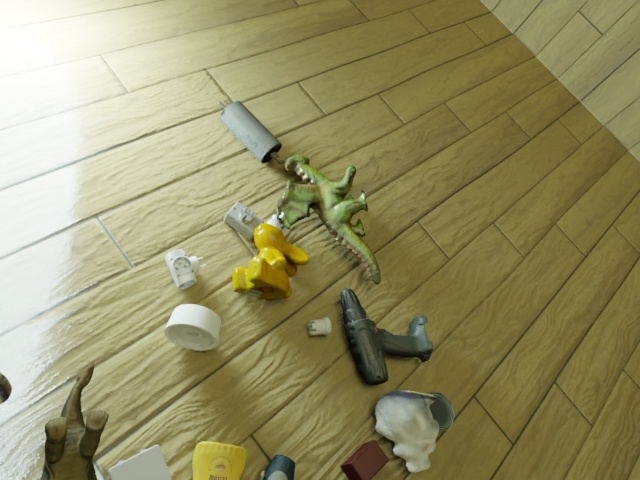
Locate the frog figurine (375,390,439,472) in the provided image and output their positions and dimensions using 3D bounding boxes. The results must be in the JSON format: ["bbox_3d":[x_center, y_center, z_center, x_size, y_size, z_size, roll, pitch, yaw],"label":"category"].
[{"bbox_3d":[0.186,0.410,1.108,0.137,0.120,0.162,0,65,12],"label":"frog figurine"}]

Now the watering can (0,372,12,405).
[{"bbox_3d":[-0.651,0.241,0.799,0.347,0.102,0.229,37,42,-1],"label":"watering can"}]

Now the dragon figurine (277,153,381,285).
[{"bbox_3d":[0.004,-0.067,1.326,0.243,0.119,0.418,-4,61,-20],"label":"dragon figurine"}]
